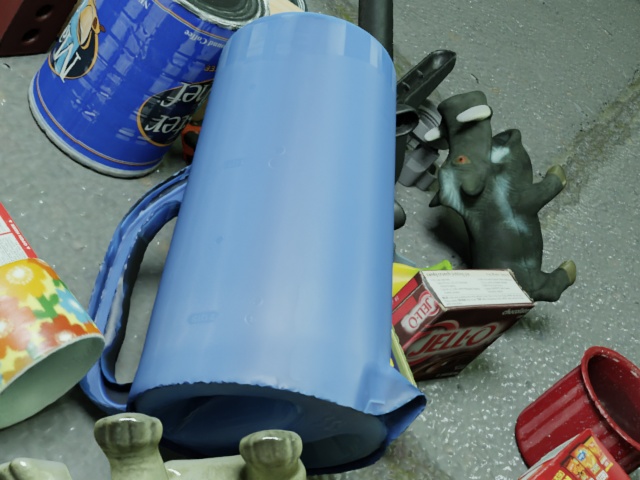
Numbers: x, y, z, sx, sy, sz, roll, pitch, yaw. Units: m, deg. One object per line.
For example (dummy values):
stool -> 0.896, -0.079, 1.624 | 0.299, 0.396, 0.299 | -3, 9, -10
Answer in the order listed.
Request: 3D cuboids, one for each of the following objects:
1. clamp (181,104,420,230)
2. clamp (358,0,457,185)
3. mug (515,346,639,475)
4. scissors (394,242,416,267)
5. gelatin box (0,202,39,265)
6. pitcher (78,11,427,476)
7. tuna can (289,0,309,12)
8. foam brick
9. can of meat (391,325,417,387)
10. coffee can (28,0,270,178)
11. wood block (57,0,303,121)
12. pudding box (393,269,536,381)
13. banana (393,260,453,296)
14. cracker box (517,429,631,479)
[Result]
clamp -> -0.010, -0.067, 0.758 | 0.171, 0.039, 0.120 | 15, 41, 10
clamp -> 0.053, -0.104, 0.851 | 0.164, 0.036, 0.210 | 29, 73, -56
mug -> 0.208, 0.145, 0.784 | 0.117, 0.082, 0.093 | 36, 33, -11
scissors -> 0.063, 0.019, 0.794 | 0.201, 0.016, 0.096 | 28, -5, -22
gelatin box -> -0.194, 0.013, 0.555 | 0.073, 0.030, 0.089 | 53, 33, 12
pitcher -> -0.030, -0.002, 0.589 | 0.149, 0.145, 0.242 | 20, 58, -23
tuna can -> -0.053, -0.215, 0.962 | 0.086, 0.034, 0.086 | 28, 36, -23
foam brick -> -0.198, -0.169, 0.714 | 0.051, 0.078, 0.052 | 50, 33, 13
can of meat -> 0.002, 0.075, 0.670 | 0.083, 0.058, 0.102 | 12, 44, -36
coffee can -> -0.113, -0.124, 0.694 | 0.102, 0.140, 0.103 | 28, 36, -22
wood block -> -0.095, -0.159, 0.800 | 0.206, 0.091, 0.090 | 31, 35, -17
pudding box -> 0.082, 0.060, 0.739 | 0.113, 0.090, 0.039 | -2, 53, -48
banana -> -0.010, 0.014, 0.715 | 0.197, 0.070, 0.037 | 12, 39, -27
cracker box -> 0.181, 0.243, 0.655 | 0.214, 0.072, 0.163 | 53, 35, 13
